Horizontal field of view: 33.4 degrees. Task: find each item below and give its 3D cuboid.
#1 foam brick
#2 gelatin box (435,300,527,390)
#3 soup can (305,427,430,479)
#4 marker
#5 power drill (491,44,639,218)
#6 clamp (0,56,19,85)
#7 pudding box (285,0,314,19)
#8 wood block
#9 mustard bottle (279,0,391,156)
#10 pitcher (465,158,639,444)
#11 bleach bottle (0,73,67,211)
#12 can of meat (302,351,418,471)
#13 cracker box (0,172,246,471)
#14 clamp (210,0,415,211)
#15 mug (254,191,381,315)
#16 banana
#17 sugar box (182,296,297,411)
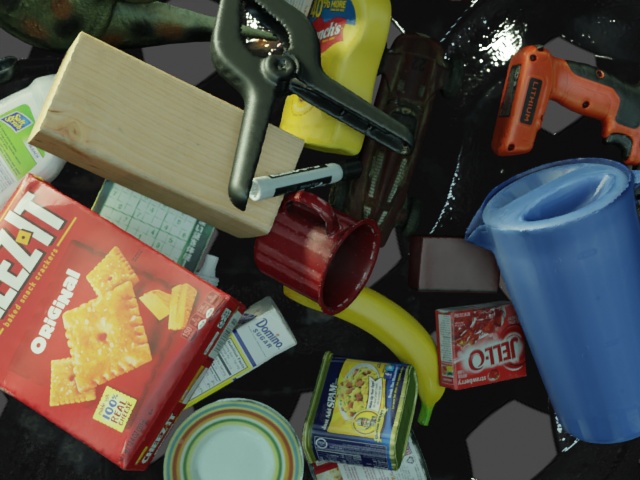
[{"bbox_3d":[0.125,0.021,0.999,0.078,0.053,0.051,1,93,-7],"label":"foam brick"},{"bbox_3d":[0.152,0.098,1.002,0.089,0.030,0.073,-5,93,-31],"label":"gelatin box"},{"bbox_3d":[0.044,0.216,0.996,0.102,0.068,0.068,-19,96,-5],"label":"soup can"},{"bbox_3d":[-0.009,-0.052,0.901,0.120,0.020,0.020,-15,96,-40],"label":"marker"},{"bbox_3d":[0.261,-0.098,1.004,0.187,0.057,0.184,11,92,-8],"label":"power drill"},{"bbox_3d":[-0.348,-0.126,0.932,0.120,0.039,0.172,27,116,-24],"label":"clamp"},{"bbox_3d":[-0.021,-0.251,0.922,0.039,0.114,0.090,2,66,-9],"label":"pudding box"},{"bbox_3d":[-0.131,-0.083,0.909,0.206,0.090,0.091,24,80,-19],"label":"wood block"},{"bbox_3d":[0.019,-0.175,0.953,0.058,0.096,0.191,13,92,-33],"label":"mustard bottle"},{"bbox_3d":[0.247,0.055,0.952,0.144,0.149,0.243,-35,116,-29],"label":"pitcher"},{"bbox_3d":[-0.281,-0.066,0.948,0.250,0.068,0.102,-32,98,-5],"label":"bleach bottle"},{"bbox_3d":[0.038,0.155,0.965,0.084,0.057,0.102,4,51,17],"label":"can of meat"},{"bbox_3d":[-0.196,0.067,0.891,0.214,0.072,0.164,31,83,12],"label":"cracker box"},{"bbox_3d":[-0.040,-0.127,0.878,0.164,0.036,0.210,-26,75,-22],"label":"clamp"},{"bbox_3d":[-0.006,0.001,0.943,0.082,0.117,0.093,26,60,27],"label":"mug"},{"bbox_3d":[0.055,0.089,1.004,0.198,0.037,0.069,45,89,-7],"label":"banana"},{"bbox_3d":[-0.109,0.114,0.961,0.176,0.093,0.048,-33,97,-4],"label":"sugar box"}]
